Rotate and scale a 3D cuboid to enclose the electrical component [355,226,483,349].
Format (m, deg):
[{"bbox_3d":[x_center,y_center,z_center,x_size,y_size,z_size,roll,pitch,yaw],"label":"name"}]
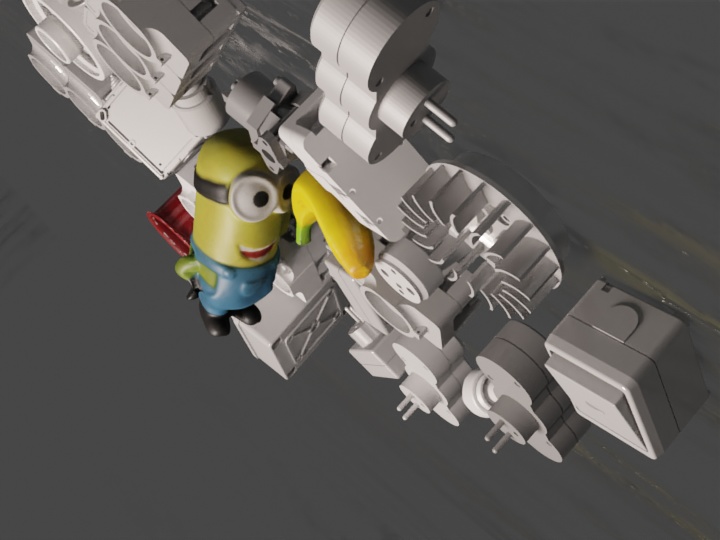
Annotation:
[{"bbox_3d":[0.039,0.011,0.800,0.089,0.055,0.050,39,166,20],"label":"electrical component"}]

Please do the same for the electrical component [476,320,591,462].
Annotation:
[{"bbox_3d":[0.121,0.105,0.807,0.052,0.073,0.138,31,162,42],"label":"electrical component"}]

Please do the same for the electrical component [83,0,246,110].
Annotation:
[{"bbox_3d":[-0.144,-0.174,0.752,0.089,0.061,0.150,46,166,-8],"label":"electrical component"}]

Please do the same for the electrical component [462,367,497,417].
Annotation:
[{"bbox_3d":[0.111,0.099,0.885,0.043,0.043,0.062,44,165,-4],"label":"electrical component"}]

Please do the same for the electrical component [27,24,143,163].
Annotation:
[{"bbox_3d":[-0.241,-0.175,1.029,0.150,0.061,0.089,41,166,11],"label":"electrical component"}]

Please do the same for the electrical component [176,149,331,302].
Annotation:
[{"bbox_3d":[-0.096,-0.044,1.005,0.150,0.061,0.089,38,165,23],"label":"electrical component"}]

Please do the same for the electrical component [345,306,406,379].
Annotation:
[{"bbox_3d":[0.015,0.062,1.040,0.075,0.047,0.083,46,166,-9],"label":"electrical component"}]

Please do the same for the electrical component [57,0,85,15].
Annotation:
[{"bbox_3d":[-0.217,-0.228,0.817,0.055,0.066,0.048,44,-156,-37],"label":"electrical component"}]

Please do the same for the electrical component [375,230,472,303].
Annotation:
[{"bbox_3d":[0.043,-0.011,0.719,0.045,0.055,0.045,41,166,12],"label":"electrical component"}]

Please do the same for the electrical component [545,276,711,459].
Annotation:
[{"bbox_3d":[0.153,0.063,0.615,0.062,0.061,0.096,31,162,42],"label":"electrical component"}]

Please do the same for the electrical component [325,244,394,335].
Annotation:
[{"bbox_3d":[0.000,0.000,0.895,0.076,0.047,0.083,32,163,39],"label":"electrical component"}]

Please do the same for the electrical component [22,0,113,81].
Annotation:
[{"bbox_3d":[-0.243,-0.212,0.924,0.108,0.060,0.108,41,166,12],"label":"electrical component"}]

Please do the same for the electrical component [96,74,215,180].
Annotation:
[{"bbox_3d":[-0.178,-0.137,0.936,0.096,0.062,0.061,44,-161,-5],"label":"electrical component"}]

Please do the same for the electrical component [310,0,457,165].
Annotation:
[{"bbox_3d":[0.020,-0.092,0.546,0.074,0.052,0.138,41,167,12],"label":"electrical component"}]

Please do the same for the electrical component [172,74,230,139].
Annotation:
[{"bbox_3d":[-0.134,-0.142,0.866,0.040,0.040,0.078,34,163,35],"label":"electrical component"}]

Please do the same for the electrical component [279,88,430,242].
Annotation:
[{"bbox_3d":[0.000,-0.068,0.663,0.089,0.050,0.056,46,175,-27],"label":"electrical component"}]

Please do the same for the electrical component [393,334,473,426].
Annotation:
[{"bbox_3d":[0.061,0.104,0.978,0.052,0.073,0.138,34,164,35],"label":"electrical component"}]

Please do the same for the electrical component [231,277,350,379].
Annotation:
[{"bbox_3d":[-0.066,0.041,1.079,0.056,0.108,0.108,36,165,19],"label":"electrical component"}]
